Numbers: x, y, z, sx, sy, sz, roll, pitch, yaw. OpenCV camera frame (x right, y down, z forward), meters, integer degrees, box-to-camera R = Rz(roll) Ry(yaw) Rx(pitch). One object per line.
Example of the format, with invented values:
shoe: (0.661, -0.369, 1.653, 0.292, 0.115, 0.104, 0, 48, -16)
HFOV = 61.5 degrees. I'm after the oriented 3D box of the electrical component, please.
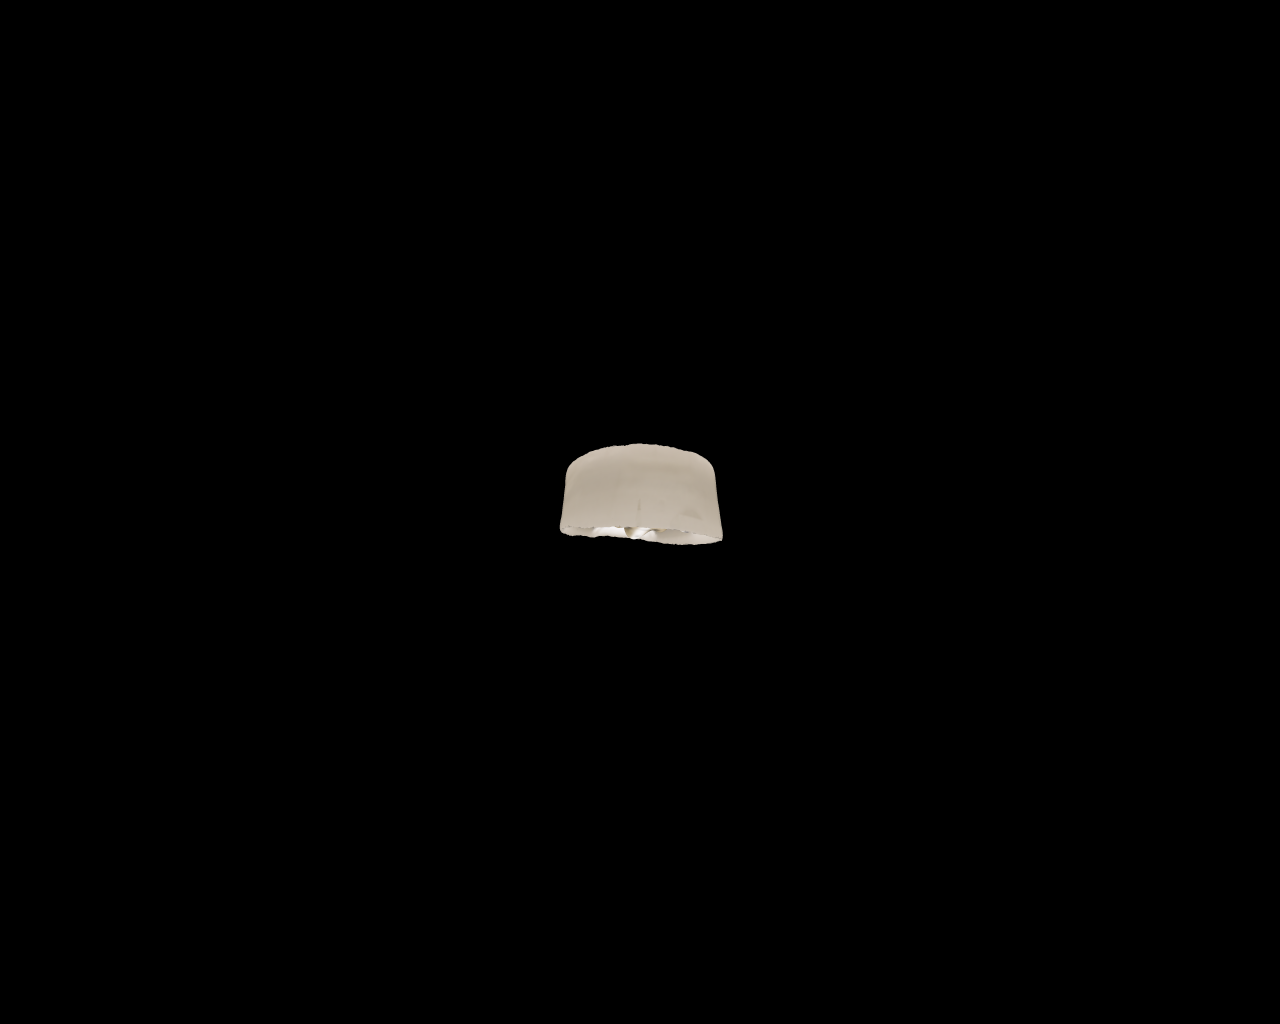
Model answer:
electrical component: (0.001, -0.003, 0.650, 0.099, 0.064, 0.099, 0, -19, 0)
